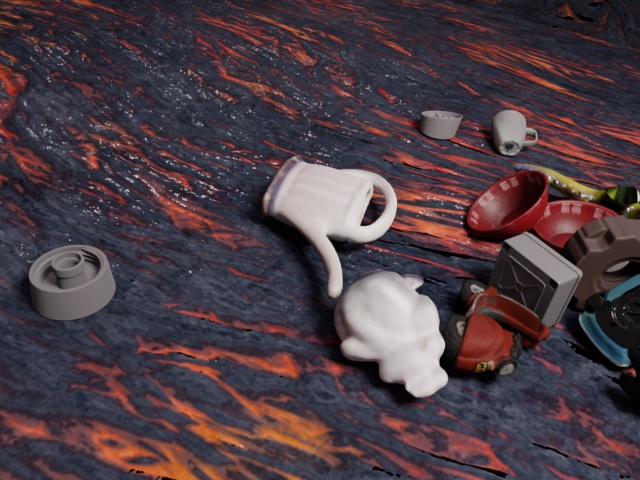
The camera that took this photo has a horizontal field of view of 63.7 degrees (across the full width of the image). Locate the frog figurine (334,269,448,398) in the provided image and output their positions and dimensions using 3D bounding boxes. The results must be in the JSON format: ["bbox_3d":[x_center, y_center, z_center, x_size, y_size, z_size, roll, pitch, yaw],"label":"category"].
[{"bbox_3d":[0.089,0.123,0.659,0.137,0.120,0.163,-23,45,13],"label":"frog figurine"}]

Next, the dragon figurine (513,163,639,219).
[{"bbox_3d":[0.609,-0.062,1.031,0.243,0.120,0.416,-4,37,-44],"label":"dragon figurine"}]

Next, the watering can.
[{"bbox_3d":[0.003,-0.044,0.865,0.225,0.101,0.355,17,37,14],"label":"watering can"}]
